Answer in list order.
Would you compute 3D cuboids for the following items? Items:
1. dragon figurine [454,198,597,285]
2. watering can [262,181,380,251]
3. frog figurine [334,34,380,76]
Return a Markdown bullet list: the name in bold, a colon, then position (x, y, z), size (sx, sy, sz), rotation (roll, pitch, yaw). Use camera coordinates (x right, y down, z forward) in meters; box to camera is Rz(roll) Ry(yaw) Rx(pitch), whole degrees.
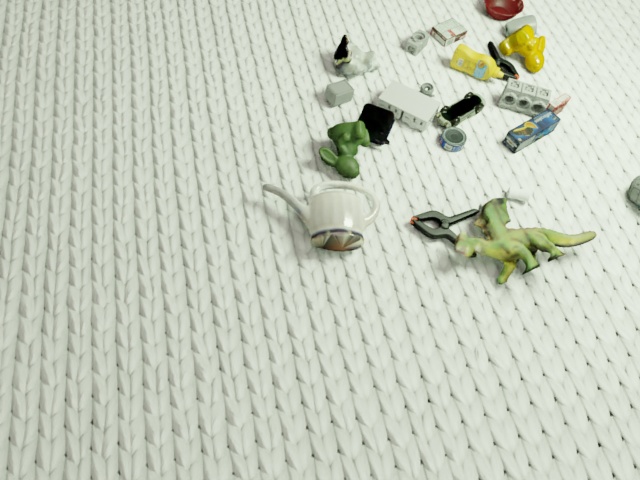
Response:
- **dragon figurine**: position (0.564, -0.024, 1.474), size (0.413, 0.120, 0.246), rotation (-23, 70, -16)
- **watering can**: position (0.005, -0.075, 1.493), size (0.348, 0.102, 0.229), rotation (1, 60, -4)
- **frog figurine**: position (0.133, -0.648, 1.860), size (0.159, 0.120, 0.140), rotation (12, 42, -39)
